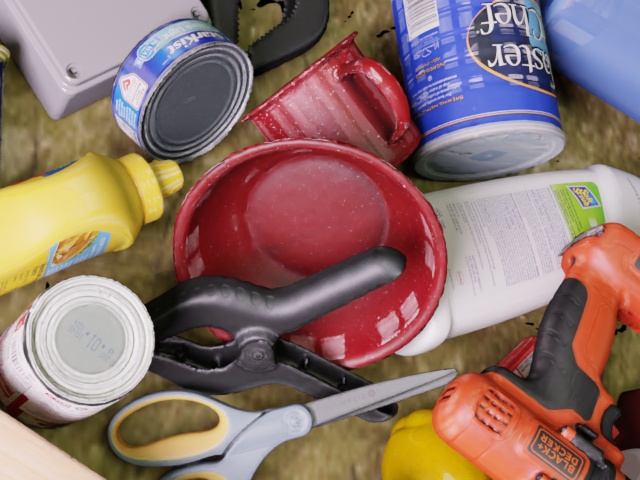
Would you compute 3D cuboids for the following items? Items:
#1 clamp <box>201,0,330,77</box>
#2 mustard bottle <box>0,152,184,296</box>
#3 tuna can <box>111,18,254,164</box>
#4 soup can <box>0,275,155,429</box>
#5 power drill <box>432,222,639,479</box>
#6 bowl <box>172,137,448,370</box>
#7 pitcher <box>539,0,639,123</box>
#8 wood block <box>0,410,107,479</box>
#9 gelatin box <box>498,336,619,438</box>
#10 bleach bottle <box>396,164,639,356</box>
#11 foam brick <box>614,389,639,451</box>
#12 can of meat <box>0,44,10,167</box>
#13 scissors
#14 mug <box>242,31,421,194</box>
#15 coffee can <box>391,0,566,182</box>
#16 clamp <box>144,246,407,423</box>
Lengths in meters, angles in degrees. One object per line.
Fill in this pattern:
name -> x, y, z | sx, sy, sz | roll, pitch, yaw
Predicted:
clamp -> -0.017, -0.189, 0.734 | 0.164, 0.036, 0.210 | 22, 68, -17
mustard bottle -> -0.160, -0.003, 0.580 | 0.191, 0.096, 0.058 | -24, 85, -28
tuna can -> -0.083, -0.090, 0.646 | 0.086, 0.086, 0.034 | -32, 59, -28
soup can -> -0.134, 0.062, 0.568 | 0.068, 0.102, 0.068 | 8, 72, -24
power drill -> 0.179, 0.096, 0.647 | 0.184, 0.057, 0.187 | 38, 59, -4
bowl -> -0.004, 0.001, 0.640 | 0.162, 0.162, 0.055 | 32, 29, -13
pitcher -> 0.276, -0.150, 0.800 | 0.242, 0.145, 0.149 | 26, 63, -12
wood block -> -0.147, 0.158, 0.542 | 0.206, 0.090, 0.090 | 37, 63, -11
gelatin box -> 0.147, 0.121, 0.720 | 0.073, 0.030, 0.089 | -39, 92, -27
bleach bottle -> 0.152, 0.005, 0.739 | 0.250, 0.068, 0.102 | -10, 80, -29
foam brick -> 0.250, 0.143, 0.746 | 0.078, 0.053, 0.051 | 31, 65, -13
can of meat -> -0.227, -0.067, 0.593 | 0.102, 0.058, 0.084 | 4, 76, -23
scissors -> -0.021, 0.123, 0.610 | 0.201, 0.016, 0.096 | -1, 88, 0
mug -> 0.017, -0.076, 0.673 | 0.093, 0.117, 0.081 | -43, 99, -33
coffee can -> 0.105, -0.122, 0.732 | 0.102, 0.103, 0.140 | 0, 75, -24
clamp -> -0.029, 0.065, 0.627 | 0.171, 0.039, 0.120 | -6, 115, 7
